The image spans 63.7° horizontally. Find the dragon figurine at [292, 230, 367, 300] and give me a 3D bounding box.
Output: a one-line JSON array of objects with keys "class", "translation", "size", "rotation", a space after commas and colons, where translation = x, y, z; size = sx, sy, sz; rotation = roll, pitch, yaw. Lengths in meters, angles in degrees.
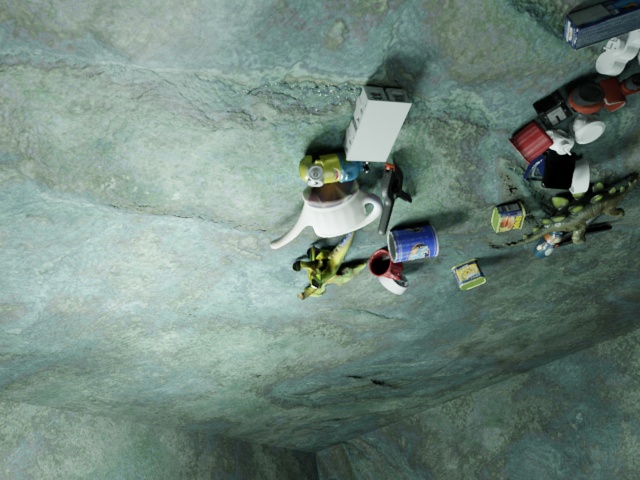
[{"class": "dragon figurine", "translation": [0.056, 0.089, 1.709], "size": [0.243, 0.124, 0.403], "rotation": [0, 148, -47]}]

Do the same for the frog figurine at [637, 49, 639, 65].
[{"class": "frog figurine", "translation": [0.818, -0.421, 1.184], "size": [0.123, 0.163, 0.134], "rotation": [-3, 143, -11]}]

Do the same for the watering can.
[{"class": "watering can", "translation": [0.004, -0.072, 1.438], "size": [0.347, 0.106, 0.219], "rotation": [-16, 143, 3]}]
